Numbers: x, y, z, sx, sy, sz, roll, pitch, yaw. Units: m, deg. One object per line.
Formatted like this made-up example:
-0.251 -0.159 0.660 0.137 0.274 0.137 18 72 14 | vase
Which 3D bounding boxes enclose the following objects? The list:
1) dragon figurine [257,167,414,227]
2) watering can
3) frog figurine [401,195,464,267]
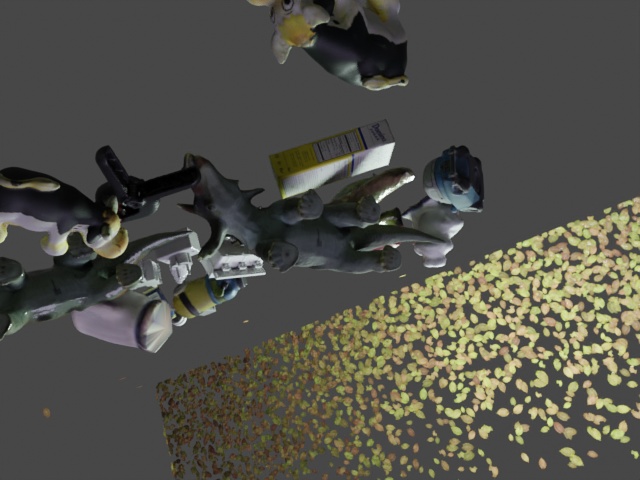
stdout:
0.003 -0.044 0.877 0.243 0.123 0.405 -11 168 -6 | dragon figurine
-0.408 0.160 1.056 0.224 0.106 0.342 15 161 3 | watering can
0.278 -0.018 1.224 0.136 0.161 0.122 -27 164 27 | frog figurine
